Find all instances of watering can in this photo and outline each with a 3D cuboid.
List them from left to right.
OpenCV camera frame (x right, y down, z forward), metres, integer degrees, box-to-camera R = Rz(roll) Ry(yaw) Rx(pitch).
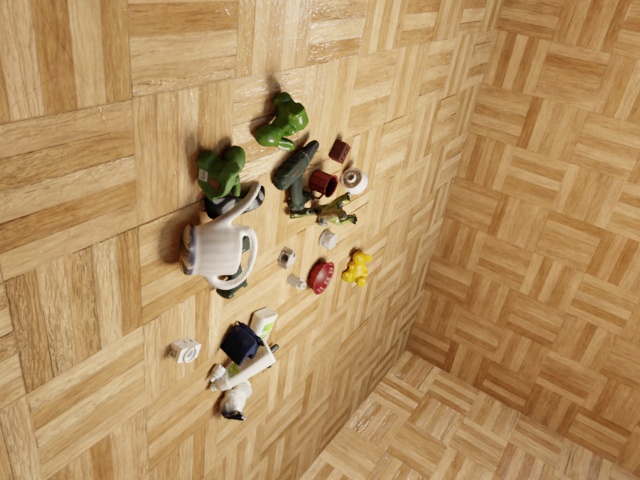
[{"bbox_3d":[-0.284,-0.010,1.468,0.224,0.342,0.106,0,24,-24],"label":"watering can"}]

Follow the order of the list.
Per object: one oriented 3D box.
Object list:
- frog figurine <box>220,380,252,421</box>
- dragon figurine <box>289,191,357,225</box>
[{"bbox_3d":[-0.334,0.627,2.048,0.122,0.163,0.134,-13,-37,15],"label":"frog figurine"},{"bbox_3d":[0.006,-0.095,1.887,0.242,0.122,0.413,-10,6,12],"label":"dragon figurine"}]
